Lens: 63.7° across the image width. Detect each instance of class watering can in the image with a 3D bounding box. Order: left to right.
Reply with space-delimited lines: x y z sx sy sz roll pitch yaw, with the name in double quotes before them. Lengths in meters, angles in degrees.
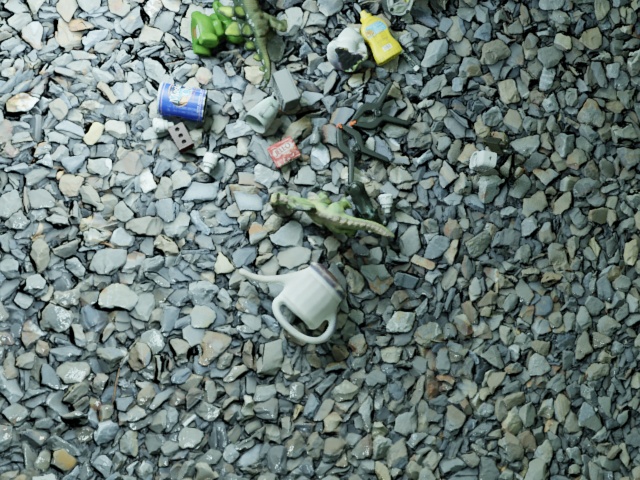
"watering can" -0.065 0.157 1.599 0.226 0.103 0.347 -45 93 -13

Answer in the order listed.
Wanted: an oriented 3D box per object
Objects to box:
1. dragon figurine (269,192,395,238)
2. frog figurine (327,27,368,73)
"dragon figurine" 0.005 -0.078 1.550 0.243 0.413 0.121 4 102 -48
"frog figurine" 0.091 -0.648 1.747 0.137 0.119 0.163 -3 49 -2
